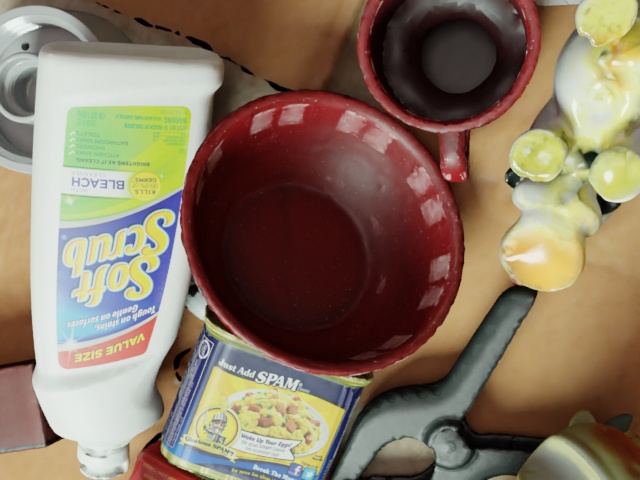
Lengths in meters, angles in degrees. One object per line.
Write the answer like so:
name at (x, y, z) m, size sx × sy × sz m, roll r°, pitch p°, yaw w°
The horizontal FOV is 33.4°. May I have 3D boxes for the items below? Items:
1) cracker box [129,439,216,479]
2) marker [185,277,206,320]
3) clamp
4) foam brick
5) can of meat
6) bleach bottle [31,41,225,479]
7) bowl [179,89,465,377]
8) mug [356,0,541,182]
cracker box at (-0.066, 0.246, 0.628) m, size 0.164 × 0.072 × 0.214 m, roll 25°, pitch 98°, yaw 11°
marker at (-0.089, 0.024, 0.650) m, size 0.121 × 0.020 × 0.020 m, roll 39°, pitch 99°, yaw 8°
clamp at (0.085, 0.117, 0.607) m, size 0.172 × 0.039 × 0.120 m, roll -38°, pitch 86°, yaw 17°
foam brick at (-0.196, 0.103, 0.660) m, size 0.078 × 0.053 × 0.051 m, roll -11°, pitch 90°, yaw 11°
can of meat at (-0.032, 0.095, 0.612) m, size 0.102 × 0.057 × 0.084 m, roll 20°, pitch 99°, yaw -10°
bleach bottle at (-0.112, 0.017, 0.608) m, size 0.102 × 0.068 × 0.251 m, roll 1°, pitch 107°, yaw -13°
bowl at (-0.004, 0.001, 0.590) m, size 0.162 × 0.055 × 0.162 m, roll 7°, pitch 70°, yaw -19°
mug at (0.073, -0.090, 0.579) m, size 0.093 × 0.081 × 0.117 m, roll -4°, pitch 91°, yaw 12°
